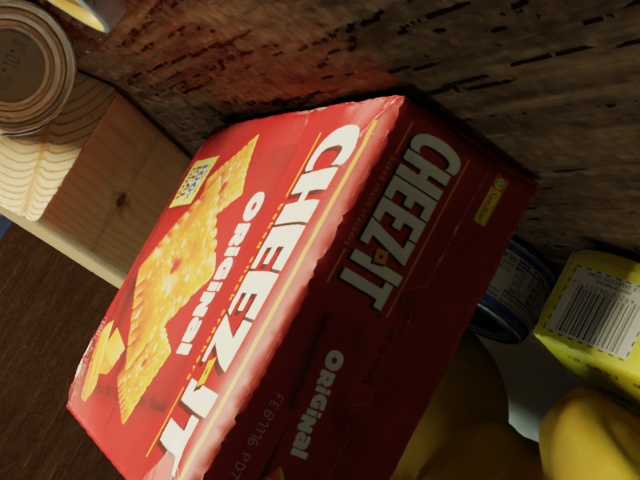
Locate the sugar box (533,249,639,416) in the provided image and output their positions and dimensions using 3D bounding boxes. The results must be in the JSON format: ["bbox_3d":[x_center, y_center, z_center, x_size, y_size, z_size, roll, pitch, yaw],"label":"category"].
[{"bbox_3d":[0.160,0.067,0.441,0.093,0.048,0.176,24,167,37],"label":"sugar box"}]

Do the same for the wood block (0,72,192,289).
[{"bbox_3d":[-0.131,-0.024,0.695,0.090,0.091,0.206,24,169,29],"label":"wood block"}]

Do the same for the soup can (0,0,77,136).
[{"bbox_3d":[-0.172,-0.088,0.552,0.068,0.068,0.102,35,169,-28],"label":"soup can"}]

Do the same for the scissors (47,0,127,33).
[{"bbox_3d":[-0.148,-0.138,0.376,0.201,0.016,0.096,35,168,-29],"label":"scissors"}]

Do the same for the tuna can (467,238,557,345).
[{"bbox_3d":[0.062,0.014,0.490,0.086,0.033,0.086,29,170,5],"label":"tuna can"}]

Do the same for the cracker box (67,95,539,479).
[{"bbox_3d":[-0.026,0.030,0.445,0.072,0.164,0.214,31,171,-20],"label":"cracker box"}]

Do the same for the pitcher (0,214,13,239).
[{"bbox_3d":[-0.317,-0.025,0.779,0.144,0.243,0.149,31,177,-28],"label":"pitcher"}]
